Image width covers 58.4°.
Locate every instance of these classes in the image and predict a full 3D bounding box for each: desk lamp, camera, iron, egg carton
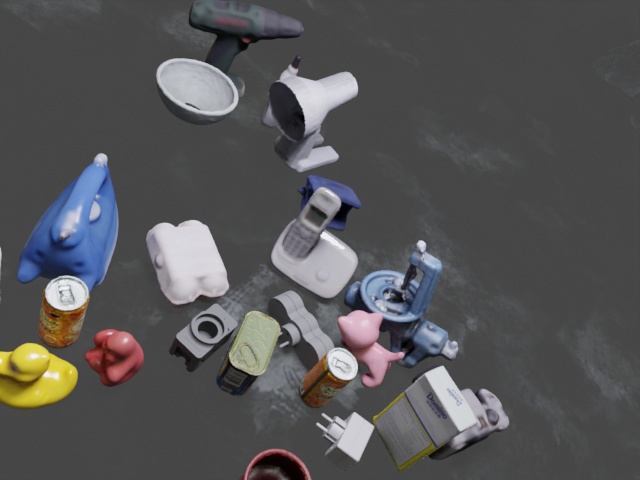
[{"bbox_3d":[-0.021,-0.248,1.172,0.204,0.213,0.118,-24,67,-42],"label":"desk lamp"},{"bbox_3d":[0.228,0.274,0.955,0.144,0.100,0.136,-8,58,-35],"label":"camera"},{"bbox_3d":[-0.353,-0.049,0.855,0.119,0.141,0.258,17,46,-17],"label":"iron"},{"bbox_3d":[-0.215,0.036,0.917,0.107,0.069,0.150,-8,58,-36],"label":"egg carton"}]

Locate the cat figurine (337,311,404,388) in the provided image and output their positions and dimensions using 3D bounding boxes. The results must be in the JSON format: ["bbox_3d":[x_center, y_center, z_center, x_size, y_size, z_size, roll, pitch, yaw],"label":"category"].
[{"bbox_3d":[0.078,0.168,0.945,0.128,0.117,0.067,36,44,2],"label":"cat figurine"}]

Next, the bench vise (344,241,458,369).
[{"bbox_3d":[0.166,0.104,0.978,0.207,0.219,0.121,30,44,-5],"label":"bench vise"}]

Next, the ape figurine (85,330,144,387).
[{"bbox_3d":[-0.272,0.151,0.768,0.076,0.092,0.077,12,48,-22],"label":"ape figurine"}]

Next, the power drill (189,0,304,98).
[{"bbox_3d":[-0.175,-0.413,1.226,0.230,0.208,0.075,11,48,-23],"label":"power drill"}]

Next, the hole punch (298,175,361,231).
[{"bbox_3d":[0.019,-0.089,1.148,0.109,0.091,0.101,16,47,-19],"label":"hole punch"}]

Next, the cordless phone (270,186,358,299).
[{"bbox_3d":[0.009,0.004,0.995,0.147,0.185,0.094,32,44,-3],"label":"cordless phone"}]

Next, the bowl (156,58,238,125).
[{"bbox_3d":[-0.255,-0.289,1.168,0.168,0.074,0.167,17,47,-18],"label":"bowl"}]

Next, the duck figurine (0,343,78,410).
[{"bbox_3d":[-0.356,0.162,0.713,0.105,0.086,0.077,11,49,-23],"label":"duck figurine"}]

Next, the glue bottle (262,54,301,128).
[{"bbox_3d":[-0.078,-0.327,1.235,0.037,0.173,0.078,22,45,-13],"label":"glue bottle"}]
